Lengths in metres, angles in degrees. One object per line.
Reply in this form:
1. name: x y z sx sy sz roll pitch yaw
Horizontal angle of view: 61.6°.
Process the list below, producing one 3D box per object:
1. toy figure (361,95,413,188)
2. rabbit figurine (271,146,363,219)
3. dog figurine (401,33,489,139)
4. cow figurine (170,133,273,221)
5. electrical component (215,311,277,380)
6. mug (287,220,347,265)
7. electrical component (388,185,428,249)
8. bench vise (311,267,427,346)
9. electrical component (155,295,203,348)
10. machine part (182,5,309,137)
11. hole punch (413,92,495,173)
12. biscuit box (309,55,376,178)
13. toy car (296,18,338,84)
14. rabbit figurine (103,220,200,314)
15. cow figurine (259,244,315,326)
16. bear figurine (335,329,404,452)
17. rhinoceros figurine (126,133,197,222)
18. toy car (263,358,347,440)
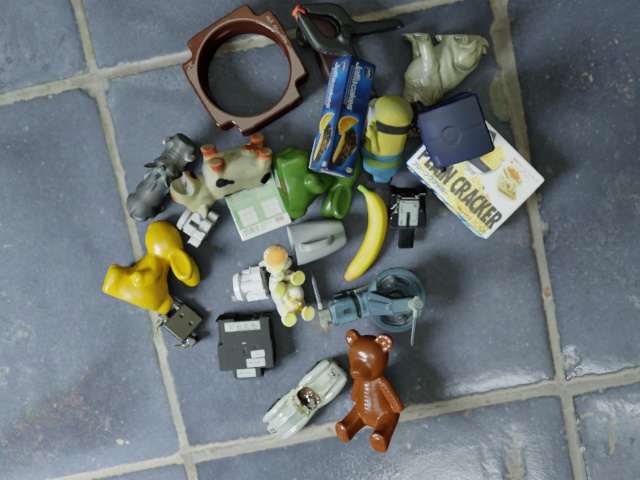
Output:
1. toy figure: 0.122 -0.181 0.993 0.089 0.082 0.179 -9 130 -6
2. rabbit figurine: 0.010 -0.115 1.022 0.170 0.121 0.159 -19 98 -12
3. dog figurine: 0.227 -0.288 1.015 0.172 0.121 0.190 2 110 4
4. cow figurine: -0.184 -0.114 1.006 0.195 0.086 0.127 -20 139 -21
5. electrical component: -0.148 0.215 1.086 0.115 0.058 0.134 -2 96 3
6. mug: -0.002 -0.003 1.040 0.107 0.109 0.080 -17 95 -10
7. electrical component: 0.171 -0.046 1.053 0.075 0.048 0.119 -3 117 4
8. bench vise: 0.111 0.116 0.989 0.224 0.241 0.128 -1 87 -14
9. electrical component: -0.286 0.173 1.094 0.102 0.045 0.078 36 67 -5
10. machine part: -0.138 -0.314 1.016 0.201 0.087 0.201 -31 93 4
11. hole punch: 0.238 -0.192 0.947 0.116 0.092 0.142 -23 108 7
12. biscuit box: 0.040 -0.215 0.942 0.063 0.059 0.202 10 92 -33
13. toy car: 0.027 -0.330 1.027 0.089 0.053 0.202 -26 97 -17
14. rabbit figurine: -0.318 0.047 1.047 0.162 0.122 0.173 17 77 6
15. cow figurine: -0.070 0.077 1.043 0.068 0.098 0.167 -21 110 -14
16. bear figurine: 0.091 0.277 1.020 0.120 0.132 0.195 4 117 36
17. rhinoceros figurine: -0.306 -0.121 1.028 0.073 0.112 0.190 41 103 -1
18. toy car: -0.031 0.324 1.095 0.202 0.056 0.073 -45 94 5
